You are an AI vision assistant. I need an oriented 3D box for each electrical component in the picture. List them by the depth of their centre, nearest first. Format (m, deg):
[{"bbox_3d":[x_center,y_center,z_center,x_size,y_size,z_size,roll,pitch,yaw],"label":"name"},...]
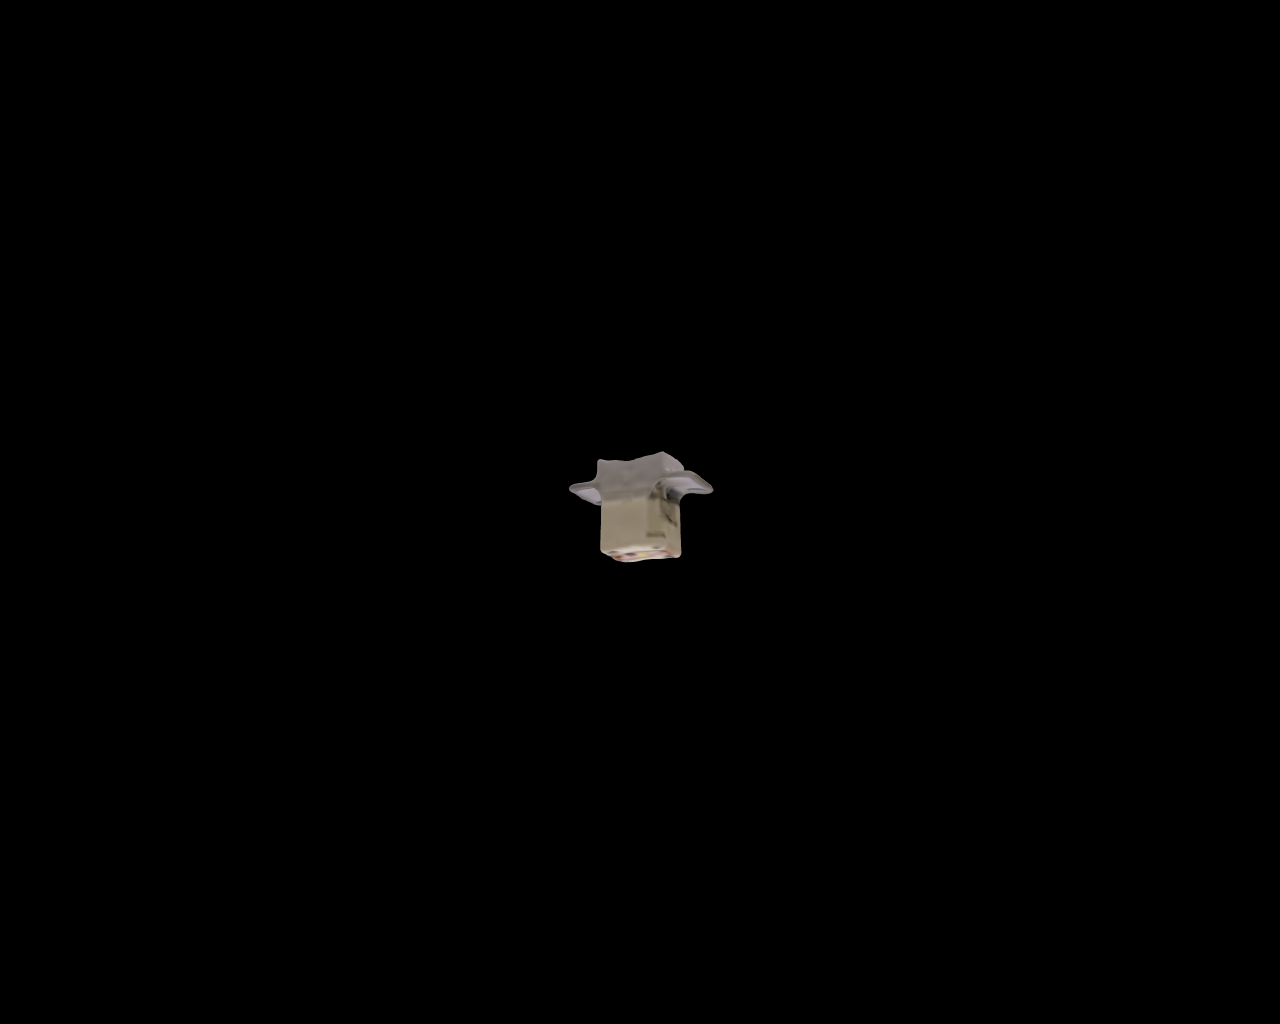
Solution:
[{"bbox_3d":[0.001,-0.003,0.650,0.081,0.064,0.042,-6,-15,22],"label":"electrical component"}]
